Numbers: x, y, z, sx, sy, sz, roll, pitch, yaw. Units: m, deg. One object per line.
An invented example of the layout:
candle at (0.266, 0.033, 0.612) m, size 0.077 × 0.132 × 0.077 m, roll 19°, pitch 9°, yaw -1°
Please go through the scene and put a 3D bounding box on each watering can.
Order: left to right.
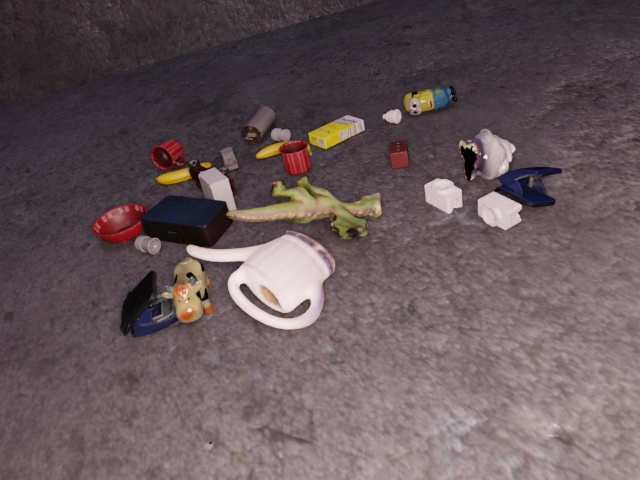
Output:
watering can at (-0.117, 0.055, 1.137) m, size 0.351 × 0.101 × 0.228 m, roll 34°, pitch 55°, yaw 27°

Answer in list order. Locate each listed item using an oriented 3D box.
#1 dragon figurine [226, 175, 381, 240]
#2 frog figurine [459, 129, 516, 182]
dragon figurine at (0.004, -0.062, 1.234) m, size 0.244 × 0.120 × 0.414 m, roll 21°, pitch 29°, yaw 35°
frog figurine at (0.468, -0.233, 1.381) m, size 0.160 × 0.120 × 0.140 m, roll -12°, pitch 66°, yaw -14°
